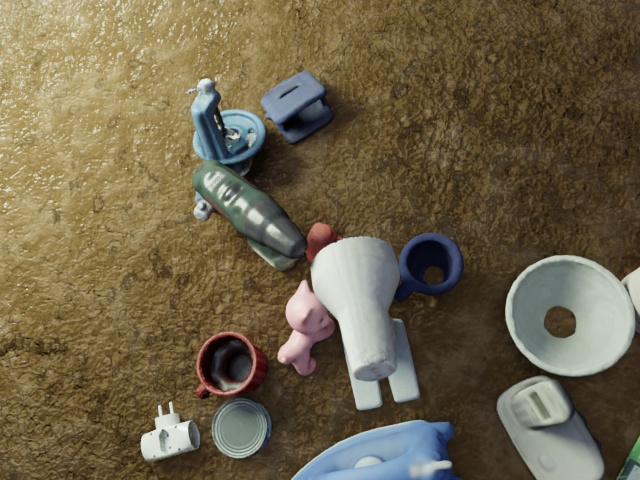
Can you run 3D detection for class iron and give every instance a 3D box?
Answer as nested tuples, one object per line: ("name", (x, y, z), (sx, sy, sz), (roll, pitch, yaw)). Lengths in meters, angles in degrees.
("iron", (0.061, 0.317, 0.763), (0.258, 0.142, 0.118), (-15, 70, 7))

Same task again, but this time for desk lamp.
("desk lamp", (0.069, 0.120, 0.786), (0.118, 0.214, 0.203), (-15, 70, 7))

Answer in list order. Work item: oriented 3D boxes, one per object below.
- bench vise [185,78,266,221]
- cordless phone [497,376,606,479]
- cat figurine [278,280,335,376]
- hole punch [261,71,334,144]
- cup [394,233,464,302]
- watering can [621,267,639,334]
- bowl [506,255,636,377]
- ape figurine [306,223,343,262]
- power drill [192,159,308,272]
("bench vise", (-0.151, -0.140, 0.911), (0.121, 0.220, 0.207), (-4, 72, 11))
("cordless phone", (0.296, 0.242, 0.716), (0.094, 0.185, 0.147), (-31, 69, 1))
("cat figurine", (-0.026, 0.131, 0.853), (0.067, 0.118, 0.128), (22, 78, 18))
("hole punch", (-0.046, -0.239, 0.991), (0.108, 0.091, 0.101), (-34, 69, 0))
("cup", (0.157, 0.055, 0.853), (0.118, 0.095, 0.091), (-45, 70, -5))
("watering can", (0.457, 0.055, 0.739), (0.101, 0.194, 0.172), (-29, 69, 2))
("bowl", (0.344, 0.111, 0.808), (0.167, 0.075, 0.167), (-3, 72, 10))
("ape figurine", (0.008, 0.003, 0.901), (0.076, 0.092, 0.077), (-24, 69, 3))
("power drill", (-0.086, -0.025, 0.867), (0.229, 0.209, 0.076), (38, 83, 20))
